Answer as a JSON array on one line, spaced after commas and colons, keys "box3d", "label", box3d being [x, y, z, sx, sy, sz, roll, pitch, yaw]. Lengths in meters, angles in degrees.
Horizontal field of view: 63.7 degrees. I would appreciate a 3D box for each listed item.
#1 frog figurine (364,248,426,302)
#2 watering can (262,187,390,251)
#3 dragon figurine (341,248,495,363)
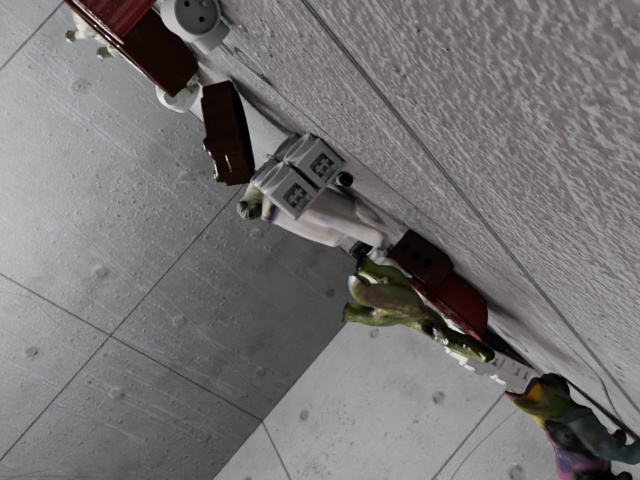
[{"box3d": [0.166, 0.092, 1.159, 0.161, 0.123, 0.134, 53, 163, 21], "label": "frog figurine"}, {"box3d": [0.003, -0.047, 0.929, 0.224, 0.104, 0.349, 21, -178, -8], "label": "watering can"}, {"box3d": [0.154, 0.116, 0.785, 0.243, 0.122, 0.408, 23, 178, 7], "label": "dragon figurine"}]
